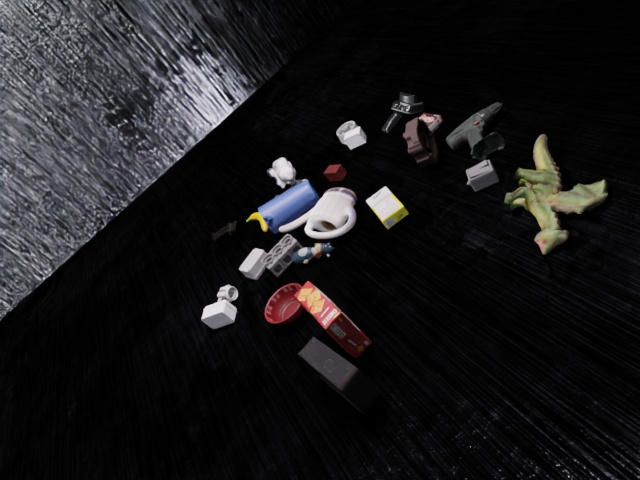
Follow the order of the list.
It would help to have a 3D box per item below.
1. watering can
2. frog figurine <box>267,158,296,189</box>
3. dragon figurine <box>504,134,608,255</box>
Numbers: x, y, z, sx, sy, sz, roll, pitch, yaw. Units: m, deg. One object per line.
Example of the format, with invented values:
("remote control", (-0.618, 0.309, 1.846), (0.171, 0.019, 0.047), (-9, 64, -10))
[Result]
("watering can", (0.006, -0.099, 1.963), (0.348, 0.102, 0.228), (4, 52, 41))
("frog figurine", (-0.153, -0.314, 2.357), (0.124, 0.137, 0.158), (-25, 2, -31))
("dragon figurine", (0.652, -0.139, 1.407), (0.244, 0.119, 0.417), (17, 63, 34))
